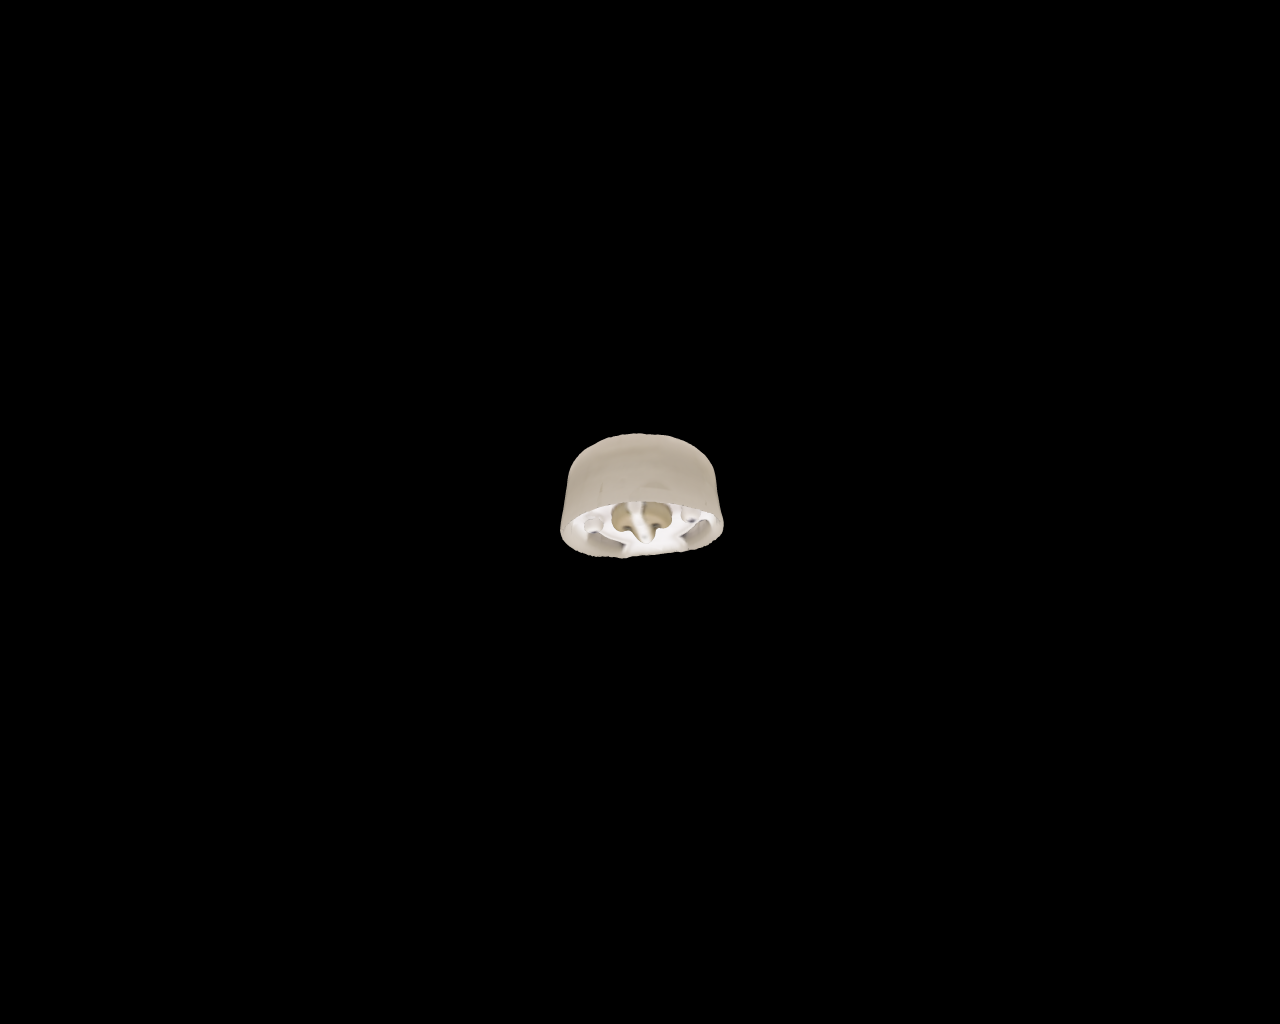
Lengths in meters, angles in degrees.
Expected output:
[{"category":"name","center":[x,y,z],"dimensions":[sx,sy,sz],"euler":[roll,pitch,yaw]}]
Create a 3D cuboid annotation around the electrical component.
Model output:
[{"category":"electrical component","center":[0.001,-0.003,0.650],"dimensions":[0.099,0.064,0.099],"euler":[0,-34,0]}]
